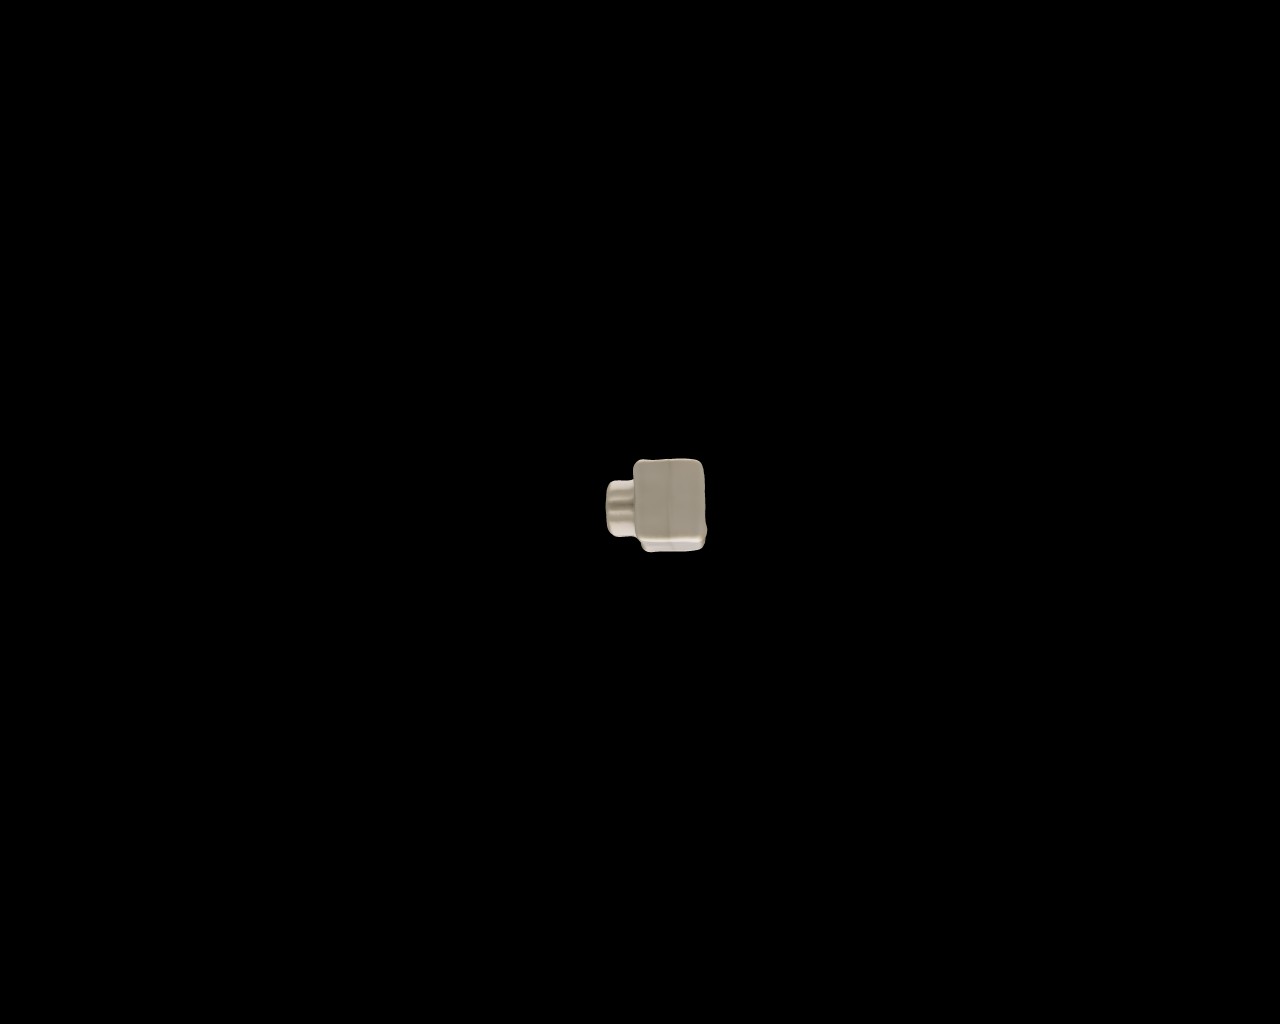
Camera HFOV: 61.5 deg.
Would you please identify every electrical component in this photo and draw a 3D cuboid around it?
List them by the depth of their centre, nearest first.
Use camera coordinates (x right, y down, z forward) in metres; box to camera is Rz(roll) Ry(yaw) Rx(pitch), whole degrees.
[{"bbox_3d":[0.001,-0.003,0.650,0.076,0.047,0.083,0,-7,4],"label":"electrical component"}]
